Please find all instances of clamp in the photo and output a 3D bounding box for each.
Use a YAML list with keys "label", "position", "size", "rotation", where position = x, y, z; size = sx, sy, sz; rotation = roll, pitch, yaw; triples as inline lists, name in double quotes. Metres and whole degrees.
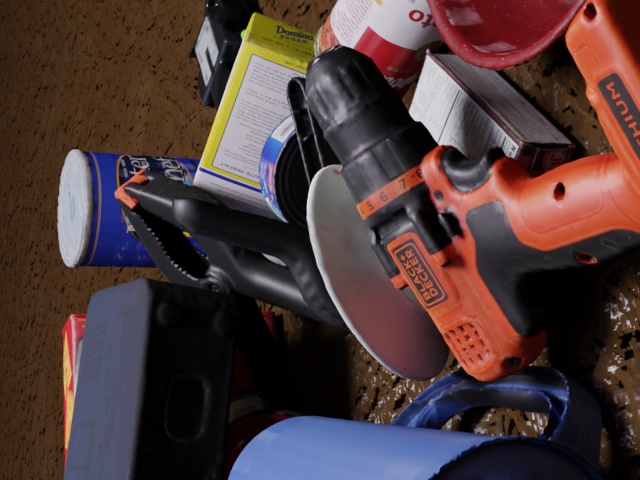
- label: "clamp"
  position: [-0.004, 0.001, 0.637]
  size: [0.171, 0.120, 0.039]
  rotation: [54, 163, -7]
- label: "clamp"
  position: [-0.064, 0.034, 0.768]
  size: [0.210, 0.036, 0.165]
  rotation: [38, 140, 8]

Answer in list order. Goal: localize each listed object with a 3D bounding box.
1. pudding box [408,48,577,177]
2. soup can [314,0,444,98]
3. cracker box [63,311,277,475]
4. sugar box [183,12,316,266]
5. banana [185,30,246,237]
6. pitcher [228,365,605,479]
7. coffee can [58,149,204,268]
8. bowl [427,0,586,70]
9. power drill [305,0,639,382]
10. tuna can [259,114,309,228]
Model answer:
- label: "pudding box"
  position: [0.083, -0.041, 0.583]
  size: [0.114, 0.039, 0.090]
  rotation: [57, 138, 47]
- label: "soup can"
  position: [0.047, -0.138, 0.631]
  size: [0.102, 0.068, 0.068]
  rotation: [-51, 44, 50]
- label: "cracker box"
  position: [-0.113, 0.165, 0.829]
  size: [0.072, 0.164, 0.214]
  rotation: [142, 126, -66]
- label: "sugar box"
  position: [-0.033, -0.066, 0.758]
  size: [0.048, 0.093, 0.176]
  rotation: [-80, 13, -47]
- label: "banana"
  position: [-0.071, -0.065, 0.843]
  size: [0.198, 0.037, 0.070]
  rotation: [-62, 37, 30]
- label: "pitcher"
  position: [0.043, 0.149, 0.565]
  size: [0.243, 0.149, 0.145]
  rotation: [-7, 96, 65]
- label: "coffee can"
  position: [-0.154, -0.025, 0.954]
  size: [0.103, 0.140, 0.103]
  rotation: [-178, 90, -64]
- label: "bowl"
  position: [0.113, -0.160, 0.510]
  size: [0.162, 0.055, 0.162]
  rotation: [2, 90, 64]
- label: "power drill"
  position: [0.085, -0.039, 0.475]
  size: [0.184, 0.057, 0.188]
  rotation: [57, 142, 1]
- label: "tuna can"
  position: [0.004, -0.044, 0.693]
  size: [0.034, 0.086, 0.086]
  rotation: [-145, 60, -62]
